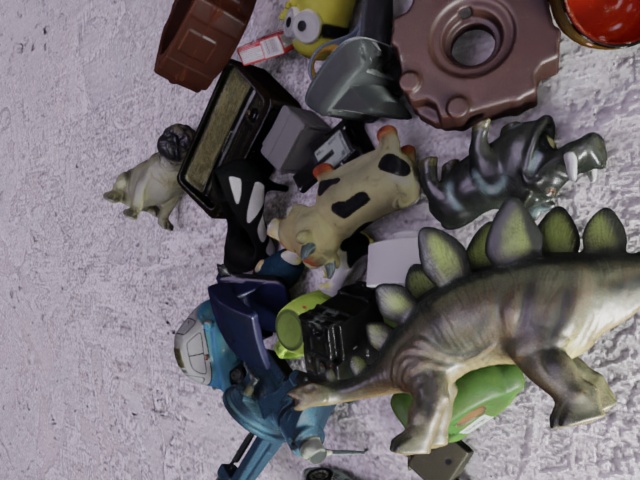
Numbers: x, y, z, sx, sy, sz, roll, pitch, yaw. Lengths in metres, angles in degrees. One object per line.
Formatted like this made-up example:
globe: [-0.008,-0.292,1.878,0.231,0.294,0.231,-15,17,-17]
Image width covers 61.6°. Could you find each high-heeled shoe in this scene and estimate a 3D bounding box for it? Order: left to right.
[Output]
high-heeled shoe: [-0.135,-0.007,0.809,0.086,0.145,0.248,43,116,33]

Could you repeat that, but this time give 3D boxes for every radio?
radio: [-0.131,-0.149,0.848,0.131,0.073,0.229,46,119,31]

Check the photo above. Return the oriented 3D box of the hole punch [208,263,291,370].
hole punch: [-0.107,0.114,0.771,0.116,0.092,0.142,4,128,22]

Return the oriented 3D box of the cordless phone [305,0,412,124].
cordless phone: [0.053,-0.234,0.632,0.089,0.146,0.184,9,100,34]

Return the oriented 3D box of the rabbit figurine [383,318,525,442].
rabbit figurine: [0.132,0.116,0.598,0.159,0.121,0.170,-49,49,26]

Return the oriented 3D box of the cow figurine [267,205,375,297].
cow figurine: [-0.003,-0.003,0.744,0.168,0.068,0.098,38,110,30]

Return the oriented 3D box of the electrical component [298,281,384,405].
electrical component: [0.037,0.132,0.671,0.058,0.115,0.134,13,121,43]

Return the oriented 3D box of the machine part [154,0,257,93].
machine part: [-0.172,-0.345,0.826,0.201,0.087,0.201,-45,38,37]

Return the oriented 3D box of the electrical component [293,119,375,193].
electrical component: [0.020,-0.106,0.733,0.119,0.047,0.075,-43,64,34]

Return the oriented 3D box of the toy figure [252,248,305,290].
toy figure: [-0.087,0.070,0.823,0.064,0.058,0.154,50,122,3]

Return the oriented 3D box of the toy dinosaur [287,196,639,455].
toy dinosaur: [0.184,0.064,0.477,0.472,0.105,0.198,-19,72,13]

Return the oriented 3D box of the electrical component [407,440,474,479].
electrical component: [0.141,0.262,0.641,0.102,0.045,0.078,28,90,36]

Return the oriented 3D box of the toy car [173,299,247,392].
toy car: [-0.185,0.174,0.876,0.109,0.103,0.161,-11,86,62]

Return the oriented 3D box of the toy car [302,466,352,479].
toy car: [0.050,0.360,0.717,0.202,0.056,0.073,0,97,43]

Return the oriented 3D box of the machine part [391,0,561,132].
machine part: [0.161,-0.205,0.564,0.180,0.056,0.179,-2,85,19]

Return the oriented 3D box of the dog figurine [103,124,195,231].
dog figurine: [-0.301,-0.136,0.999,0.173,0.121,0.190,31,97,33]

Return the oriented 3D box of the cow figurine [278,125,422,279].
cow figurine: [0.034,-0.038,0.654,0.195,0.085,0.127,-28,47,21]

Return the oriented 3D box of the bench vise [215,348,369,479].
bench vise: [-0.076,0.278,0.769,0.224,0.128,0.240,38,98,43]

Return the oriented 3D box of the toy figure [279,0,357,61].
toy figure: [0.017,-0.328,0.709,0.180,0.089,0.082,-66,29,10]

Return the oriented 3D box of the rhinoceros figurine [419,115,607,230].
rhinoceros figurine: [0.194,-0.069,0.563,0.190,0.073,0.112,-23,75,40]
